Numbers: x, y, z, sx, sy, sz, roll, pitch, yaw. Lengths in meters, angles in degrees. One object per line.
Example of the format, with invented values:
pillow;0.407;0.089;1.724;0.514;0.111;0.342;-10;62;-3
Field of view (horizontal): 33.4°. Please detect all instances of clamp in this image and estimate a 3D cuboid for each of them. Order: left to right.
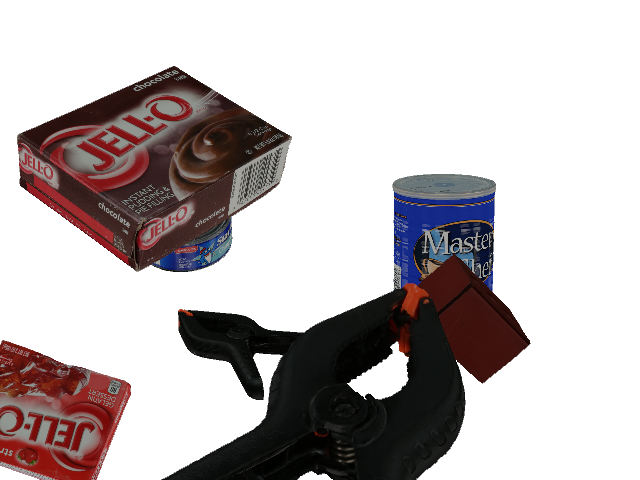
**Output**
clamp;-0.093;0.123;1.232;0.210;0.036;0.164;14;21;29
clamp;0.015;0.084;0.410;0.120;0.039;0.171;28;50;20

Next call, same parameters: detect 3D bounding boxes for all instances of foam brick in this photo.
foam brick;0.114;0.061;0.825;0.078;0.051;0.053;43;12;-26

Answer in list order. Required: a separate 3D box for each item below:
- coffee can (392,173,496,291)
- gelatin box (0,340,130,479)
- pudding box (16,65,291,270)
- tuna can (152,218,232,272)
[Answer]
coffee can;0.124;0.010;1.079;0.103;0.140;0.103;-1;14;0
gelatin box;-0.176;0.113;0.682;0.089;0.073;0.030;19;-23;-1
pudding box;-0.085;-0.041;0.556;0.090;0.039;0.113;34;42;24
tuna can;-0.120;-0.010;0.935;0.086;0.034;0.086;0;38;0
